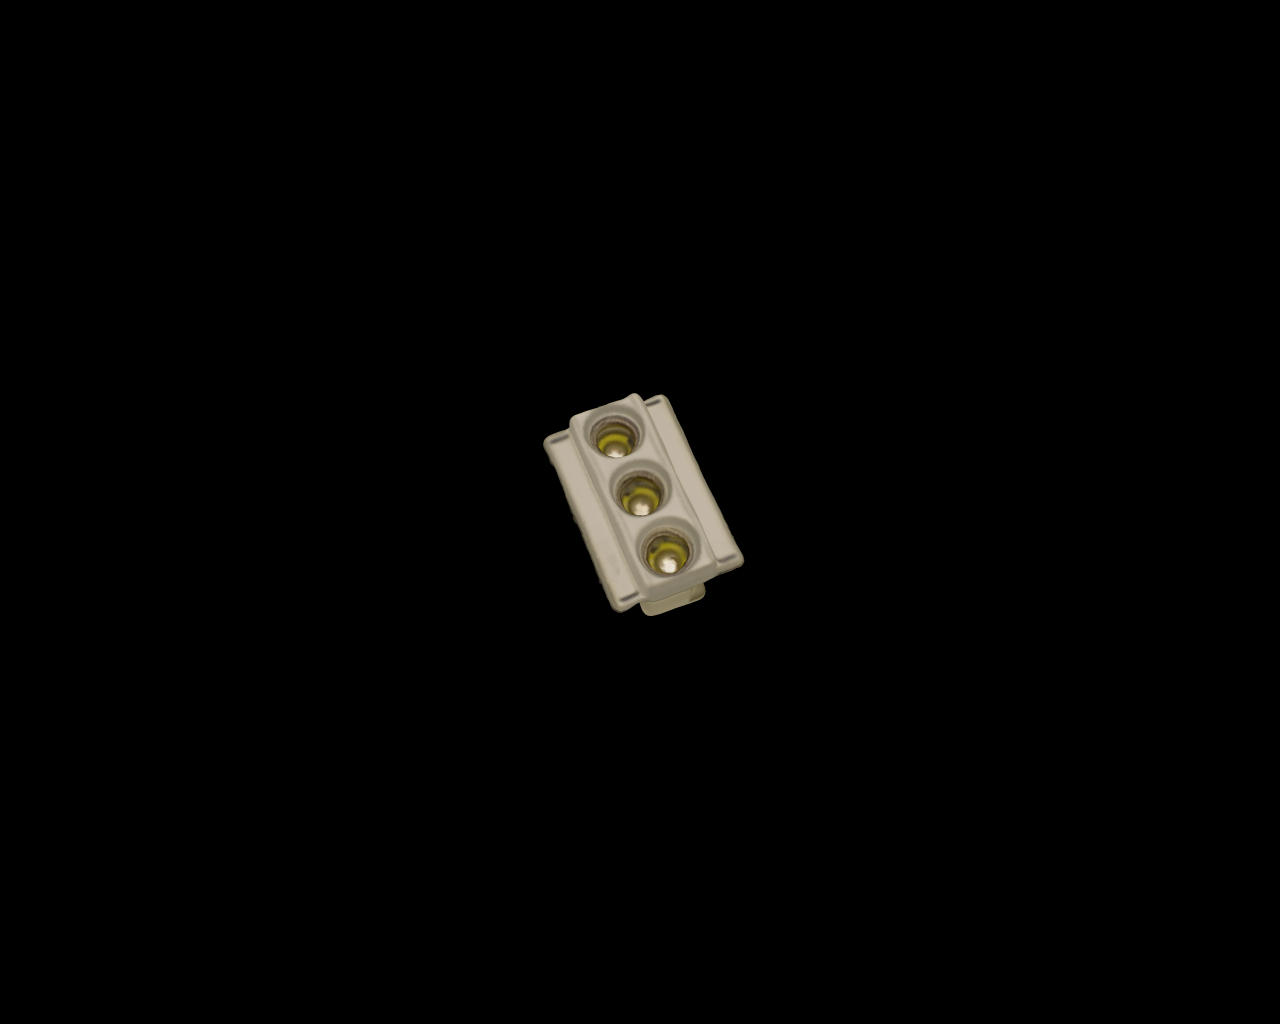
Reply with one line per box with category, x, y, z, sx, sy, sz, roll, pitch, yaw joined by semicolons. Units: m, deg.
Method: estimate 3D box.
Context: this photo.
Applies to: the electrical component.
electrical component;0.001;-0.003;0.650;0.079;0.121;0.063;-20;-24;-9
